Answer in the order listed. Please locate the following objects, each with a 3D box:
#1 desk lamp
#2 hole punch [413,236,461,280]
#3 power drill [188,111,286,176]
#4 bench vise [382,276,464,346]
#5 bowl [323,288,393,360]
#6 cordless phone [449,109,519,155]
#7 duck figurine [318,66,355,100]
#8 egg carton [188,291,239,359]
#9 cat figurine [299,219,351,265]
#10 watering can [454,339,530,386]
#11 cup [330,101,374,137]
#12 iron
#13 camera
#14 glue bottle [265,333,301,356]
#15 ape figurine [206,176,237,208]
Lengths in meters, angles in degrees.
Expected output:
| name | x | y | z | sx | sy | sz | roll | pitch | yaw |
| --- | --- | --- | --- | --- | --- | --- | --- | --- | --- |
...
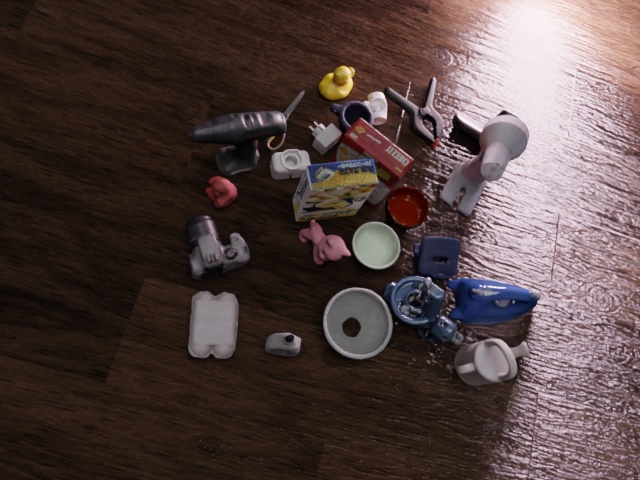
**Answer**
| name | x | y | z | sx | sy | sz | roll | pitch | yaw |
| --- | --- | --- | --- | --- | --- | --- | --- | --- | --- |
| desk lamp | 0.428 | -0.193 | 1.473 | 0.118 | 0.213 | 0.203 | 31 | 69 | -1 |
| hole punch | 0.295 | 0.047 | 1.434 | 0.109 | 0.091 | 0.101 | 4 | 72 | -11 |
| power drill | -0.196 | -0.231 | 1.350 | 0.230 | 0.208 | 0.075 | -19 | 78 | -17 |
| bench vise | 0.261 | 0.151 | 1.325 | 0.207 | 0.219 | 0.121 | 25 | 69 | -4 |
| bowl | 0.081 | 0.200 | 1.347 | 0.167 | 0.074 | 0.167 | 4 | 72 | -11 |
| cordless phone | 0.440 | -0.316 | 1.530 | 0.147 | 0.185 | 0.094 | 28 | 69 | -2 |
| duck figurine | 0.048 | -0.428 | 1.531 | 0.105 | 0.086 | 0.077 | -30 | 81 | -19 |
| egg carton | -0.237 | 0.190 | 1.283 | 0.107 | 0.069 | 0.150 | 3 | 72 | -11 |
| cat figurine | 0.013 | 0.005 | 1.370 | 0.067 | 0.117 | 0.128 | -34 | 82 | -20 |
| watering can | 0.402 | 0.277 | 1.330 | 0.173 | 0.194 | 0.101 | -36 | 83 | -20 |
| cup | 0.073 | -0.307 | 1.494 | 0.118 | 0.095 | 0.092 | 24 | 69 | -4 |
| iron | 0.451 | 0.142 | 1.411 | 0.258 | 0.141 | 0.118 | 1 | 72 | -12 |
| camera | -0.245 | 0.007 | 1.321 | 0.143 | 0.100 | 0.137 | -17 | 77 | -17 |
| glue bottle | -0.074 | 0.225 | 1.252 | 0.078 | 0.173 | 0.037 | 12 | 71 | -8 |
| ape figurine | -0.235 | -0.119 | 1.368 | 0.076 | 0.092 | 0.078 | 4 | 72 | -11 |
